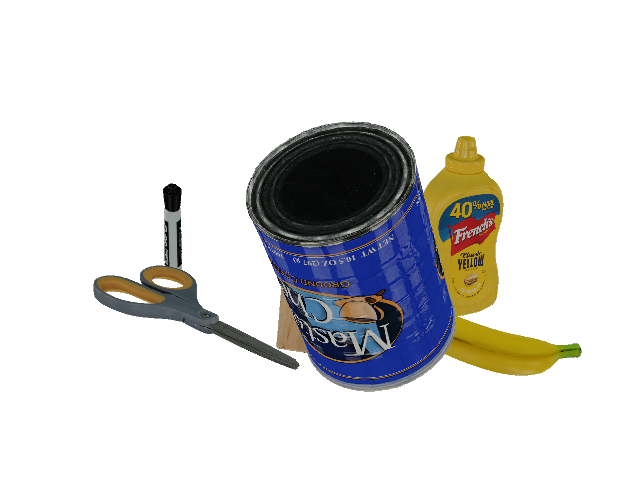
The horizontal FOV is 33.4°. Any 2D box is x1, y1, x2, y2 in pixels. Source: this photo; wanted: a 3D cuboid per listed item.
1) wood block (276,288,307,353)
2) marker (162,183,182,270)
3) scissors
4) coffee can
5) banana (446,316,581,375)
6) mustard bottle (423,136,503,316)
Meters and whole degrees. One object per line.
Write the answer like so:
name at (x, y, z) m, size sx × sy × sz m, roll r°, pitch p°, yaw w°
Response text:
wood block at (0.000, 0.037, 1.402) m, size 0.090 × 0.206 × 0.090 m, roll 8°, pitch 23°, yaw 6°
marker at (-0.154, -0.010, 1.114) m, size 0.020 × 0.121 × 0.020 m, roll 4°, pitch 41°, yaw -3°
scissors at (-0.093, 0.058, 0.888) m, size 0.202 × 0.016 × 0.096 m, roll 15°, pitch 23°, yaw 18°
coffee can at (0.023, 0.012, 0.665) m, size 0.103 × 0.102 × 0.140 m, roll 0°, pitch -43°, yaw 20°
banana at (0.129, 0.084, 0.960) m, size 0.198 × 0.037 × 0.069 m, roll 19°, pitch 14°, yaw 34°
mustard bottle at (0.149, -0.017, 1.136) m, size 0.096 × 0.192 × 0.058 m, roll -9°, pitch 23°, yaw -25°
